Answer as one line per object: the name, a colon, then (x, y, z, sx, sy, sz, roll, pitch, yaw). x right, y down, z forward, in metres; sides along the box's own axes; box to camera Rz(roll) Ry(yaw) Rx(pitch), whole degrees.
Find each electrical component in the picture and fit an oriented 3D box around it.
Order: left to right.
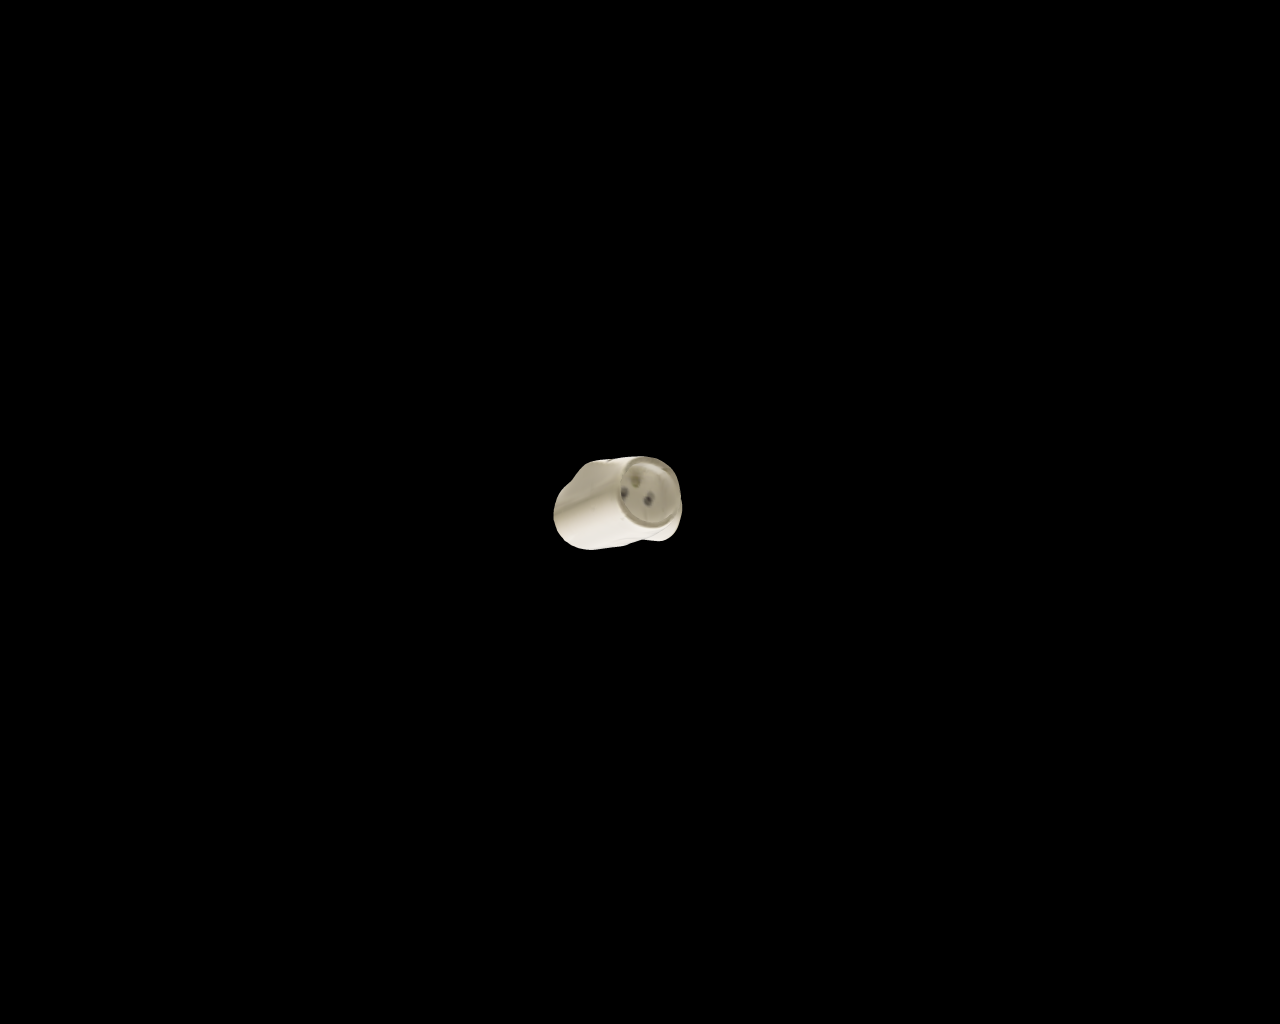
electrical component: (0.001, -0.003, 0.650, 0.079, 0.043, 0.077, 8, -16, -31)
